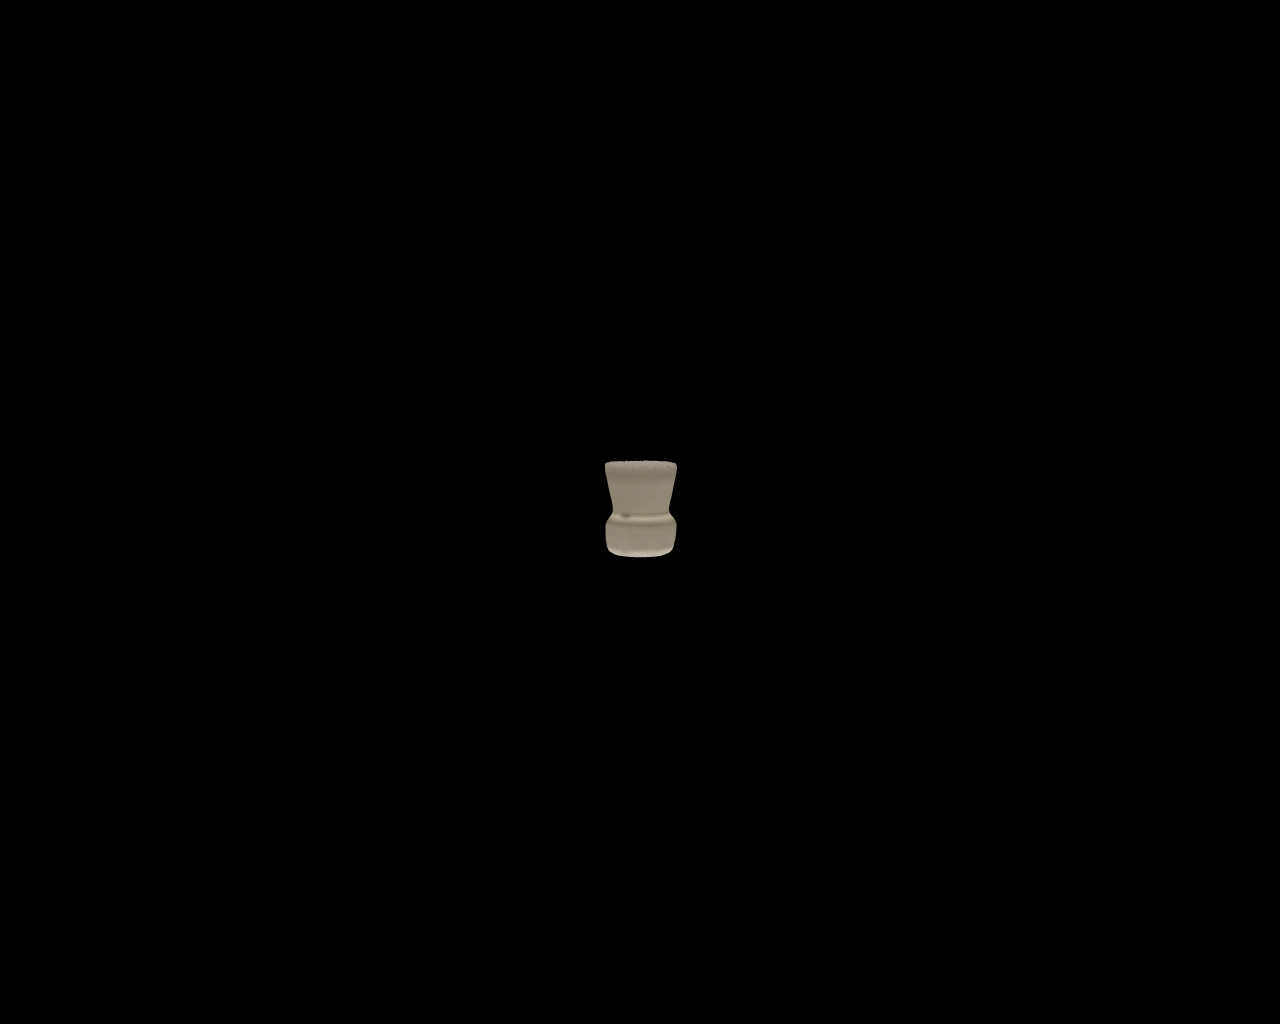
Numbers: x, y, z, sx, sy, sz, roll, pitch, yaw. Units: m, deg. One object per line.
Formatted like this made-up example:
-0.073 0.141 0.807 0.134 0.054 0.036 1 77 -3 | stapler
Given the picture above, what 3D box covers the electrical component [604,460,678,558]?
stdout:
0.001 -0.003 0.650 0.045 0.055 0.045 0 7 0 | electrical component
